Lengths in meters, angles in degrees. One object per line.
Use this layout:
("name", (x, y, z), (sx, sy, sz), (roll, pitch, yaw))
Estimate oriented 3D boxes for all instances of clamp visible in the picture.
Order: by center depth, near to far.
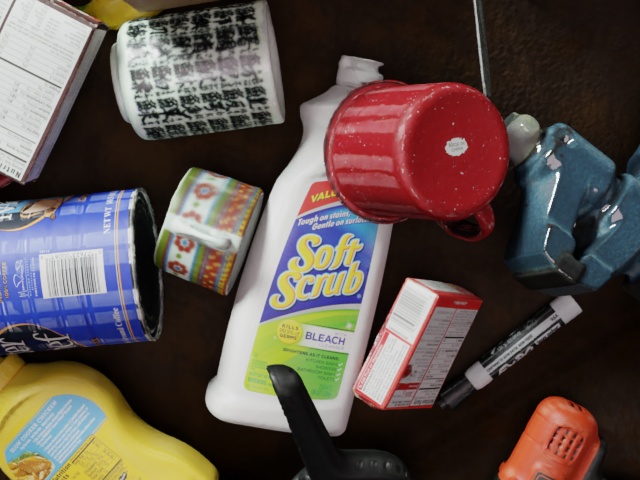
("clamp", (-0.011, 0.175, 0.721), (0.165, 0.036, 0.209), (-43, 128, 18))

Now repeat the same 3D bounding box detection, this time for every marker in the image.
("marker", (0.132, 0.081, 0.755), (0.121, 0.020, 0.020), (-39, 98, 6))

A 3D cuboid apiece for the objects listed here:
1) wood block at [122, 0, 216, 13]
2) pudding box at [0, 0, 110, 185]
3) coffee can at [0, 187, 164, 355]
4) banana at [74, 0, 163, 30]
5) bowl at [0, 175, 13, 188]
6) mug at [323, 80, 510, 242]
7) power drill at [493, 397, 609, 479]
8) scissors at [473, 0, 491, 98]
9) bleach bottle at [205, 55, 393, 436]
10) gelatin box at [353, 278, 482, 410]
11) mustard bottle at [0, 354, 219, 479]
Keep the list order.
("wood block", (-0.086, -0.247, 0.625), (0.090, 0.091, 0.206), (-9, 97, -1))
("pudding box", (-0.195, -0.103, 0.656), (0.090, 0.039, 0.113), (27, 101, -6))
("coffee can", (-0.181, 0.023, 0.702), (0.140, 0.103, 0.103), (-6, 100, 1))
("banana", (-0.098, -0.212, 0.695), (0.069, 0.037, 0.198), (32, 98, -5))
("bowl", (-0.244, -0.108, 0.703), (0.162, 0.055, 0.162), (0, 100, 0))
("mug", (0.067, -0.045, 0.656), (0.093, 0.082, 0.117), (-42, 111, -18))
("power drill", (0.199, 0.226, 0.761), (0.187, 0.057, 0.184), (25, 99, -4))
("scissors", (0.088, -0.192, 0.635), (0.016, 0.096, 0.201), (-7, 59, 14))
("bleach bottle", (-0.005, 0.001, 0.719), (0.102, 0.068, 0.251), (10, 98, -11))
("gelatin box", (0.067, 0.072, 0.727), (0.030, 0.073, 0.089), (31, 101, 31))
("mustard bottle", (-0.170, 0.142, 0.745), (0.191, 0.058, 0.096), (41, 102, -7))
